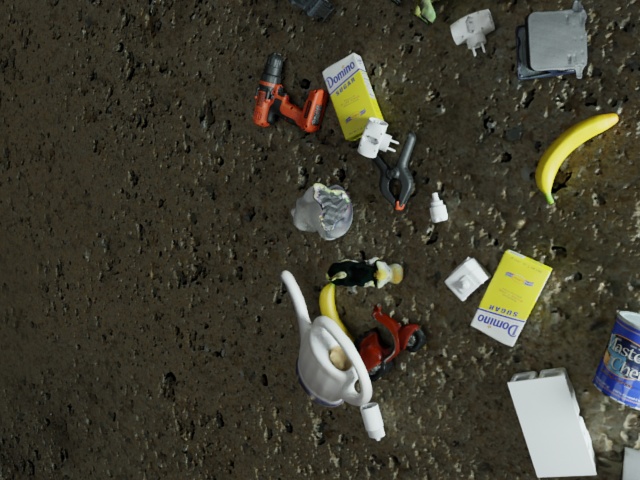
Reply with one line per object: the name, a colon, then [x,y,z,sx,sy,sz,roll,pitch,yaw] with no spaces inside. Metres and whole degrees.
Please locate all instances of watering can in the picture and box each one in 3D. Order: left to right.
watering can: [-0.004,0.249,1.208,0.353,0.105,0.219,50,141,28]

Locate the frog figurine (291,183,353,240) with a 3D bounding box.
frog figurine: [0.004,-0.062,1.227,0.138,0.124,0.157,60,154,2]

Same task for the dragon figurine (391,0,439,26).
dragon figurine: [0.216,-0.583,1.032,0.414,0.123,0.239,44,116,17]
